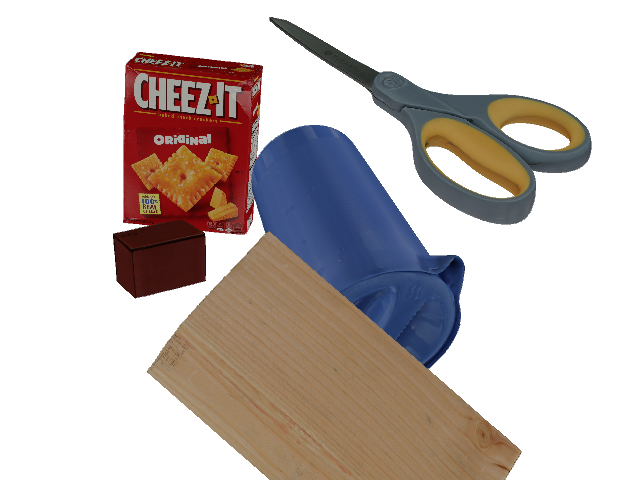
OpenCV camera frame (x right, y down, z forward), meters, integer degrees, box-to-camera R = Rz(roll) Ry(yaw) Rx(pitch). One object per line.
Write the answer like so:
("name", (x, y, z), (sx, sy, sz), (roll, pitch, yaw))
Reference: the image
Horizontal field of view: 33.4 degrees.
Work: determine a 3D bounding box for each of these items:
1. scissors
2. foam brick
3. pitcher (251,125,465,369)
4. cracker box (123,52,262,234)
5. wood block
("scissors", (0.057, -0.076, 0.543), (0.096, 0.016, 0.202), (-16, 44, -20))
("foam brick", (-0.157, 0.016, 1.046), (0.078, 0.051, 0.053), (-13, 24, -28))
("pitcher", (0.009, 0.011, 0.930), (0.149, 0.145, 0.243), (-2, 38, -19))
("cracker box", (-0.164, -0.120, 1.358), (0.164, 0.214, 0.072), (7, 23, 4))
("wood block", (0.006, 0.106, 0.663), (0.090, 0.206, 0.090), (-49, -1, -34))
